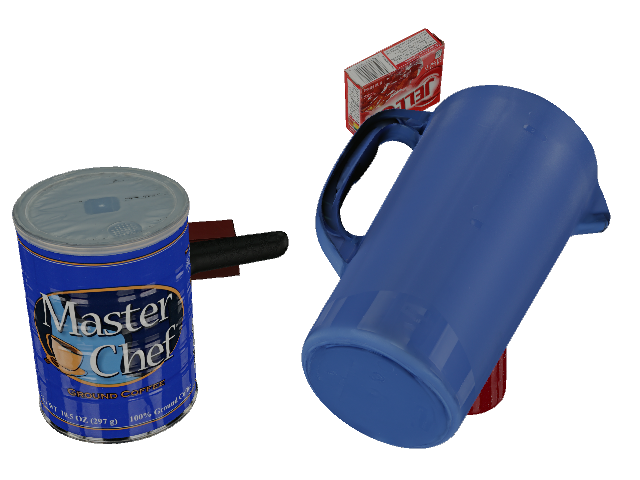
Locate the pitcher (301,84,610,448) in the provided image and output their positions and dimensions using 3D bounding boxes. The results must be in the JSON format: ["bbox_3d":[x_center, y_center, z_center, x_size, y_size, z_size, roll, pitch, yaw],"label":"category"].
[{"bbox_3d":[0.077,0.011,0.718,0.149,0.145,0.242,-8,36,43],"label":"pitcher"}]

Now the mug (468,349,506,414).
[{"bbox_3d":[0.151,0.115,1.088,0.093,0.081,0.117,9,36,23],"label":"mug"}]

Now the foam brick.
[{"bbox_3d":[-0.137,0.011,1.260,0.078,0.053,0.051,-6,27,-6],"label":"foam brick"}]

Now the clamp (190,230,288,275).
[{"bbox_3d":[-0.154,0.011,0.982,0.165,0.036,0.209,25,38,30],"label":"clamp"}]

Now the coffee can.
[{"bbox_3d":[-0.130,0.039,0.661,0.103,0.140,0.103,1,29,-1],"label":"coffee can"}]

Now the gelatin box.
[{"bbox_3d":[0.064,-0.133,0.922,0.089,0.030,0.073,-29,-31,-17],"label":"gelatin box"}]
